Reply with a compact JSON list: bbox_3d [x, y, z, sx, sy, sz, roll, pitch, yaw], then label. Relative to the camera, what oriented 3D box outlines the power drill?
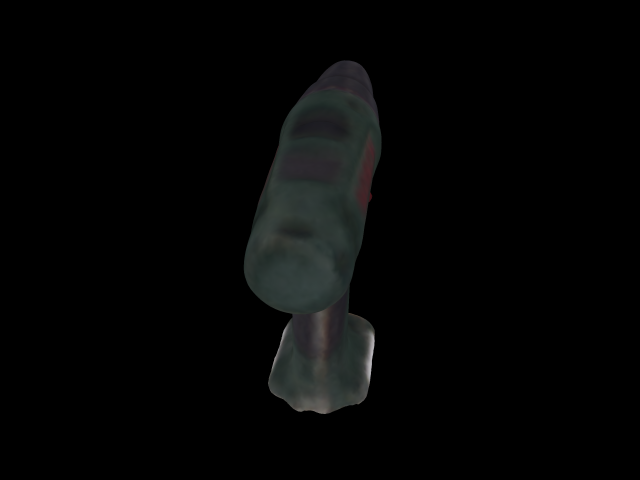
[{"bbox_3d":[0.004,0.001,0.400,0.075,0.208,0.229,4,30,7],"label":"power drill"}]
